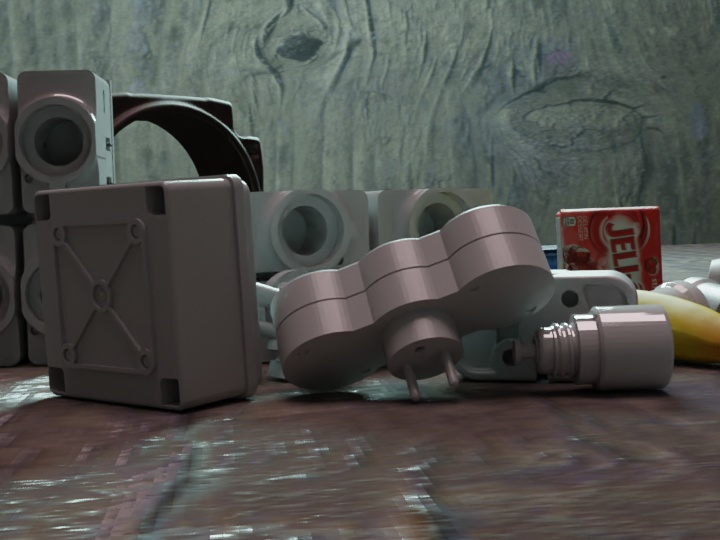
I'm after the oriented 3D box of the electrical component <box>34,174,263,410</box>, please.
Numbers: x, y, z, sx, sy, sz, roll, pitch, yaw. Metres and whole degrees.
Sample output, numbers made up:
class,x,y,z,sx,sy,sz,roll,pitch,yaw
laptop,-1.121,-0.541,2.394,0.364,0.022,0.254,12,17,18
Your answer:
class,x,y,z,sx,sy,sz,roll,pitch,yaw
electrical component,-0.107,0.010,0.538,0.109,0.108,0.056,0,6,40

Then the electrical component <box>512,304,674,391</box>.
class,x,y,z,sx,sy,sz,roll,pitch,yaw
electrical component,0.112,0.037,0.511,0.078,0.040,0.040,-2,2,0

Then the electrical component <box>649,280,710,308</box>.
class,x,y,z,sx,sy,sz,roll,pitch,yaw
electrical component,0.187,0.029,0.667,0.046,0.040,0.040,-11,7,-37

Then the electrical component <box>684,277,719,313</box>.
class,x,y,z,sx,sy,sz,roll,pitch,yaw
electrical component,0.228,0.027,0.692,0.040,0.040,0.046,-3,8,-18

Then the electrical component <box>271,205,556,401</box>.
class,x,y,z,sx,sy,sz,roll,pitch,yaw
electrical component,0.027,0.028,0.516,0.138,0.073,0.052,-21,-36,9

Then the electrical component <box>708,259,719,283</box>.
class,x,y,z,sx,sy,sz,roll,pitch,yaw
electrical component,0.295,0.016,0.820,0.055,0.048,0.066,7,6,21

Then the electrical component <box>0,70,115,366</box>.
class,x,y,z,sx,sy,sz,roll,pitch,yaw
electrical component,-0.218,-0.033,0.703,0.105,0.186,0.060,-2,3,-2

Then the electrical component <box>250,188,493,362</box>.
class,x,y,z,sx,sy,sz,roll,pitch,yaw
electrical component,0.000,0.000,0.710,0.186,0.105,0.060,-3,3,-28

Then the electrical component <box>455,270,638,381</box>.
class,x,y,z,sx,sy,sz,roll,pitch,yaw
electrical component,0.099,0.028,0.573,0.095,0.053,0.059,-1,3,15
